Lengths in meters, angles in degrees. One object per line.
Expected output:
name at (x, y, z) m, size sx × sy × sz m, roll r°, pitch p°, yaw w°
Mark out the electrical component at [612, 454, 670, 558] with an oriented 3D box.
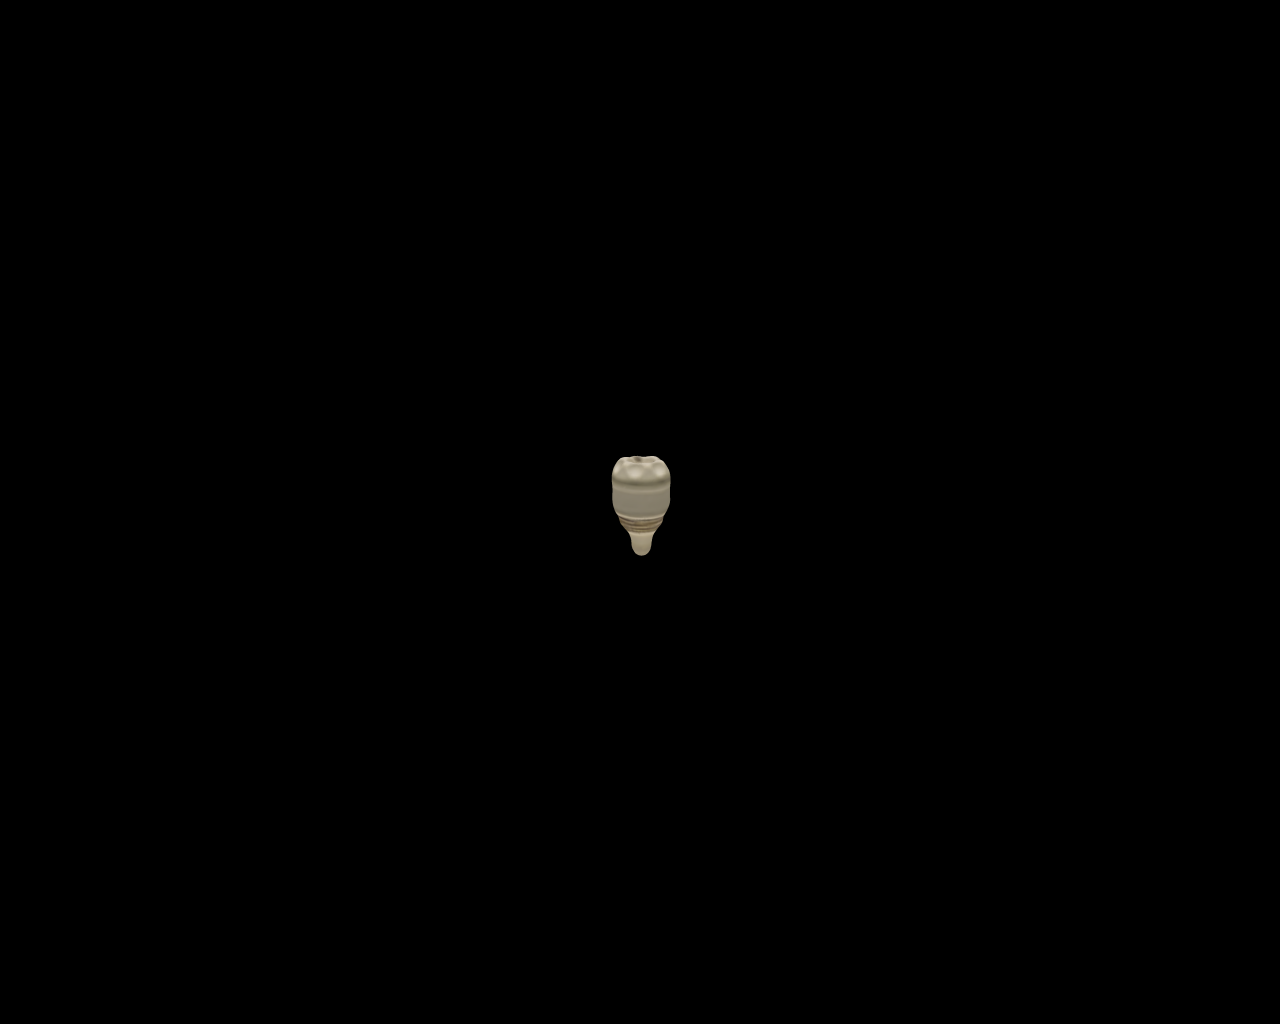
electrical component at (0.001, -0.003, 0.650) m, size 0.035 × 0.061 × 0.035 m, roll 0°, pitch 17°, yaw 0°
